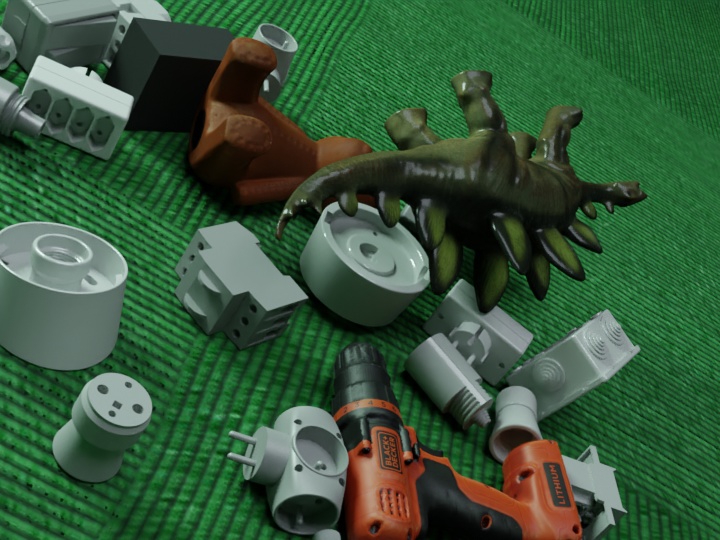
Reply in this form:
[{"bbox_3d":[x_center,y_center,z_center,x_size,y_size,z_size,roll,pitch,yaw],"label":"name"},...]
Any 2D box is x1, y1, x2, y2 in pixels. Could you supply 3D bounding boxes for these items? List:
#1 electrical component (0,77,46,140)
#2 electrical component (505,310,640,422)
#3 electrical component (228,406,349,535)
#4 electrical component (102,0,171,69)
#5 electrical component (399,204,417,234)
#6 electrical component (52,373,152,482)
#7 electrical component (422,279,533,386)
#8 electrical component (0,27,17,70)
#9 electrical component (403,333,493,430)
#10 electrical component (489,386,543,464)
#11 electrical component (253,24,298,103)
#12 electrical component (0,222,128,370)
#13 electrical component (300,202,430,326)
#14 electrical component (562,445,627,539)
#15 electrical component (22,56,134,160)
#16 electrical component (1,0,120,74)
[{"bbox_3d":[-0.277,-0.124,0.838,0.062,0.043,0.043,29,33,-12],"label":"electrical component"},{"bbox_3d":[0.186,0.083,0.948,0.048,0.100,0.100,56,36,7],"label":"electrical component"},{"bbox_3d":[-0.052,0.128,0.720,0.079,0.044,0.077,22,35,-21],"label":"electrical component"},{"bbox_3d":[-0.217,-0.224,1.012,0.095,0.053,0.059,46,34,16],"label":"electrical component"},{"bbox_3d":[0.078,-0.071,1.078,0.047,0.083,0.076,34,-6,-3],"label":"electrical component"},{"bbox_3d":[-0.156,0.096,0.655,0.045,0.055,0.045,25,34,-18],"label":"electrical component"},{"bbox_3d":[0.097,0.062,0.940,0.083,0.047,0.076,39,33,5],"label":"electrical component"},{"bbox_3d":[-0.317,-0.196,0.902,0.061,0.035,0.035,45,34,18],"label":"electrical component"},{"bbox_3d":[0.078,0.096,0.882,0.043,0.043,0.081,-14,57,-50],"label":"electrical component"},{"bbox_3d":[0.130,0.127,0.894,0.044,0.044,0.065,30,28,-8],"label":"electrical component"},{"bbox_3d":[-0.096,-0.189,1.056,0.044,0.077,0.079,21,36,-23],"label":"electrical component"},{"bbox_3d":[-0.207,0.013,0.729,0.099,0.064,0.099,18,26,-9],"label":"electrical component"},{"bbox_3d":[0.000,0.000,0.917,0.108,0.060,0.108,25,34,-18],"label":"electrical component"},{"bbox_3d":[0.172,0.180,0.863,0.064,0.042,0.081,22,34,-18],"label":"electrical component"},{"bbox_3d":[-0.236,-0.144,0.898,0.083,0.047,0.075,23,34,-19],"label":"electrical component"},{"bbox_3d":[-0.257,-0.214,0.944,0.061,0.061,0.096,45,41,15],"label":"electrical component"}]
